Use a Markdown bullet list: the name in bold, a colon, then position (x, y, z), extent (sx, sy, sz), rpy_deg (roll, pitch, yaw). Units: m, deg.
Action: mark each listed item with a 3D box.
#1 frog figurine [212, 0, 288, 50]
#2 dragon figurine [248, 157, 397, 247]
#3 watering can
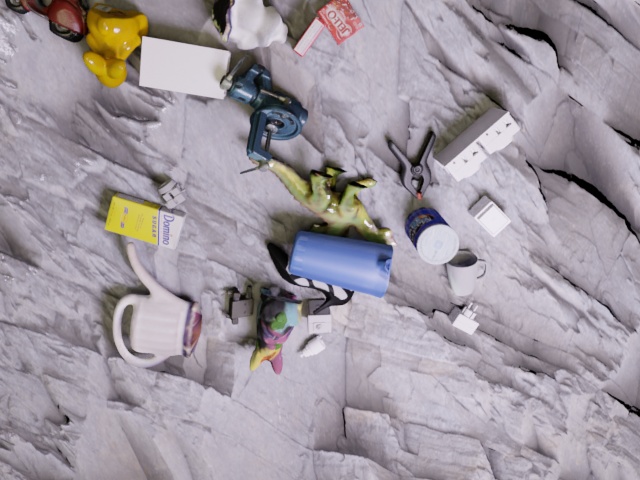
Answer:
- **frog figurine**: position (-0.151, -0.493, 1.141), extent (0.160, 0.123, 0.136), rpy_deg (-7, 104, -39)
- **dragon figurine**: position (0.004, -0.064, 1.278), extent (0.410, 0.124, 0.238), rpy_deg (14, 115, -7)
- **watering can**: position (-0.414, 0.181, 1.324), extent (0.224, 0.105, 0.343), rpy_deg (8, 107, -7)
